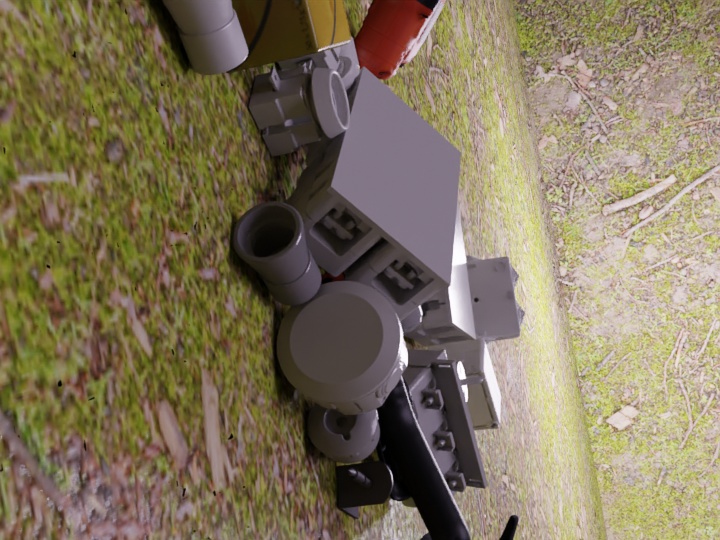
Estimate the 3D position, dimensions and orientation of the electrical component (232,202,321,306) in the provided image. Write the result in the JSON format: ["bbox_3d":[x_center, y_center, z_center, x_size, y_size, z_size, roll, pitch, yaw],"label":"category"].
[{"bbox_3d":[-0.048,-0.007,0.666,0.065,0.044,0.044,65,20,-56],"label":"electrical component"}]

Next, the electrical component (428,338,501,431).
[{"bbox_3d":[0.108,0.122,1.104,0.061,0.062,0.096,-79,154,-54],"label":"electrical component"}]

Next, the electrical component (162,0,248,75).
[{"bbox_3d":[-0.088,-0.144,0.608,0.044,0.044,0.065,-83,162,-47],"label":"electrical component"}]

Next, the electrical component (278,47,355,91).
[{"bbox_3d":[-0.034,-0.157,0.802,0.066,0.048,0.055,-82,149,-48],"label":"electrical component"}]

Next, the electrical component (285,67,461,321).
[{"bbox_3d":[0.011,-0.056,0.780,0.105,0.060,0.186,39,30,-18],"label":"electrical component"}]

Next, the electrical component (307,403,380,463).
[{"bbox_3d":[-0.007,0.111,0.732,0.062,0.048,0.048,67,19,-61],"label":"electrical component"}]

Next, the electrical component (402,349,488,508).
[{"bbox_3d":[0.051,0.132,0.884,0.063,0.079,0.121,-42,123,-47],"label":"electrical component"}]

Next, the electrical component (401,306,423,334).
[{"bbox_3d":[0.026,0.022,0.905,0.045,0.045,0.055,-75,152,-57],"label":"electrical component"}]

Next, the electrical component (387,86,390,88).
[{"bbox_3d":[0.010,-0.118,0.934,0.077,0.044,0.079,35,47,-69],"label":"electrical component"}]

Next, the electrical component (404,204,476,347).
[{"bbox_3d":[0.060,-0.027,1.028,0.105,0.060,0.186,35,47,-69],"label":"electrical component"}]

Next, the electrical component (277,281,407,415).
[{"bbox_3d":[-0.010,0.052,0.694,0.051,0.080,0.080,61,23,-64],"label":"electrical component"}]

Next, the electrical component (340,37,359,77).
[{"bbox_3d":[-0.016,-0.158,0.876,0.044,0.044,0.065,19,58,-73],"label":"electrical component"}]

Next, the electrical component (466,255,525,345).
[{"bbox_3d":[0.124,0.034,1.153,0.048,0.100,0.099,61,21,-83],"label":"electrical component"}]

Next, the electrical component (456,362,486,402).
[{"bbox_3d":[0.075,0.104,0.970,0.083,0.076,0.047,-2,82,-75],"label":"electrical component"}]

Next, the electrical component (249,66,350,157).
[{"bbox_3d":[-0.039,-0.110,0.730,0.048,0.055,0.066,-84,158,-44],"label":"electrical component"}]
